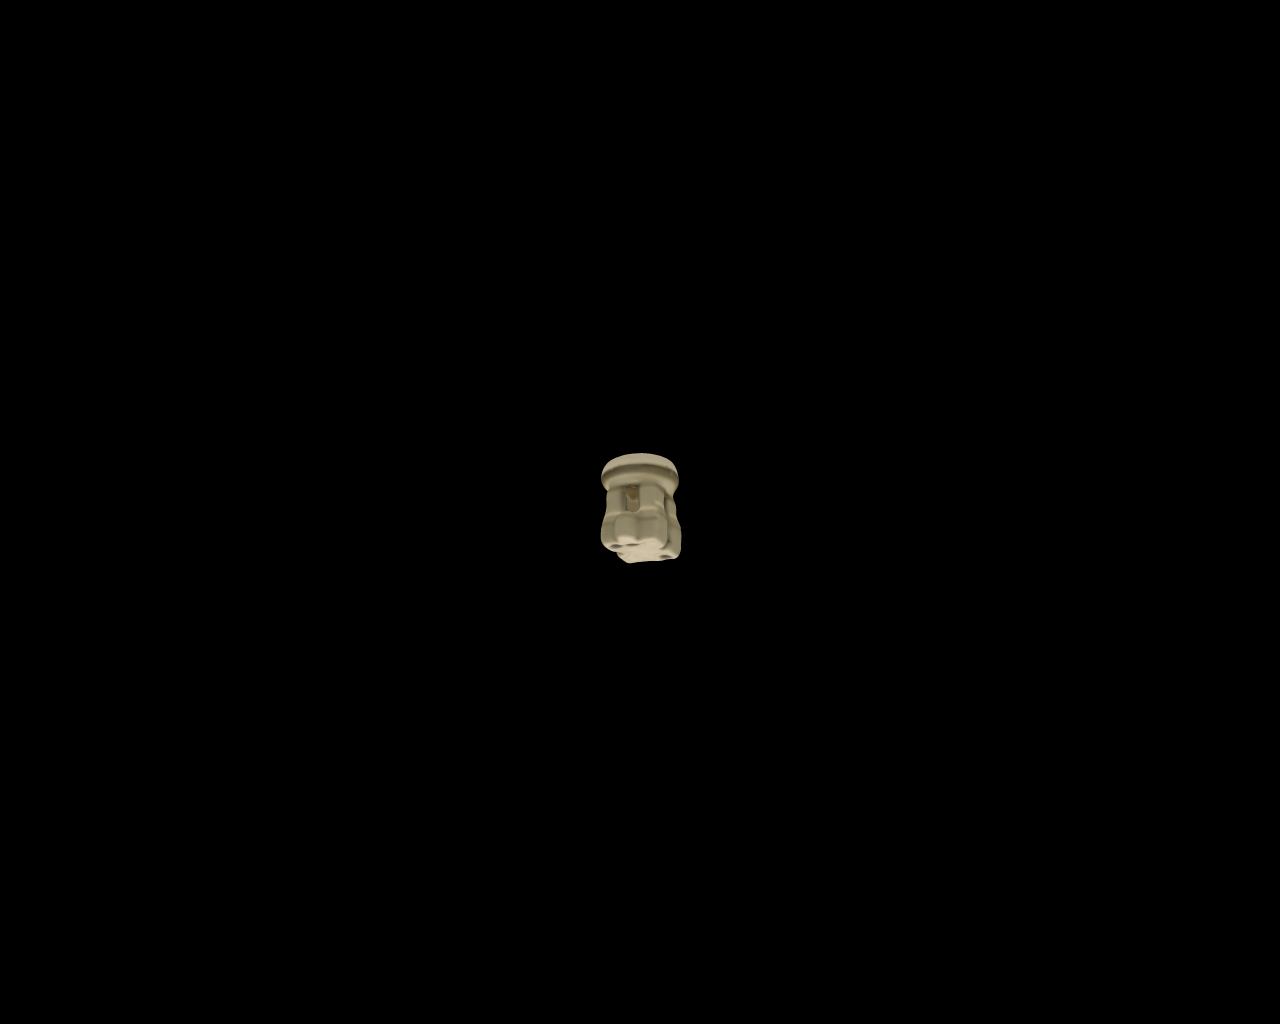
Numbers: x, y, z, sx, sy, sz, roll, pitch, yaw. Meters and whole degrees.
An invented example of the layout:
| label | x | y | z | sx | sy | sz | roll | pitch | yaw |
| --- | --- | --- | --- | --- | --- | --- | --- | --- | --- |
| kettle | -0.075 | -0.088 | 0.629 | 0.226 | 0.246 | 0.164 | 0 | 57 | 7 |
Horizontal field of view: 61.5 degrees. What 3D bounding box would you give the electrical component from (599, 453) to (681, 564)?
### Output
| label | x | y | z | sx | sy | sz | roll | pitch | yaw |
| --- | --- | --- | --- | --- | --- | --- | --- | --- | --- |
| electrical component | 0.001 | -0.003 | 0.650 | 0.048 | 0.055 | 0.066 | -7 | -21 | 18 |
